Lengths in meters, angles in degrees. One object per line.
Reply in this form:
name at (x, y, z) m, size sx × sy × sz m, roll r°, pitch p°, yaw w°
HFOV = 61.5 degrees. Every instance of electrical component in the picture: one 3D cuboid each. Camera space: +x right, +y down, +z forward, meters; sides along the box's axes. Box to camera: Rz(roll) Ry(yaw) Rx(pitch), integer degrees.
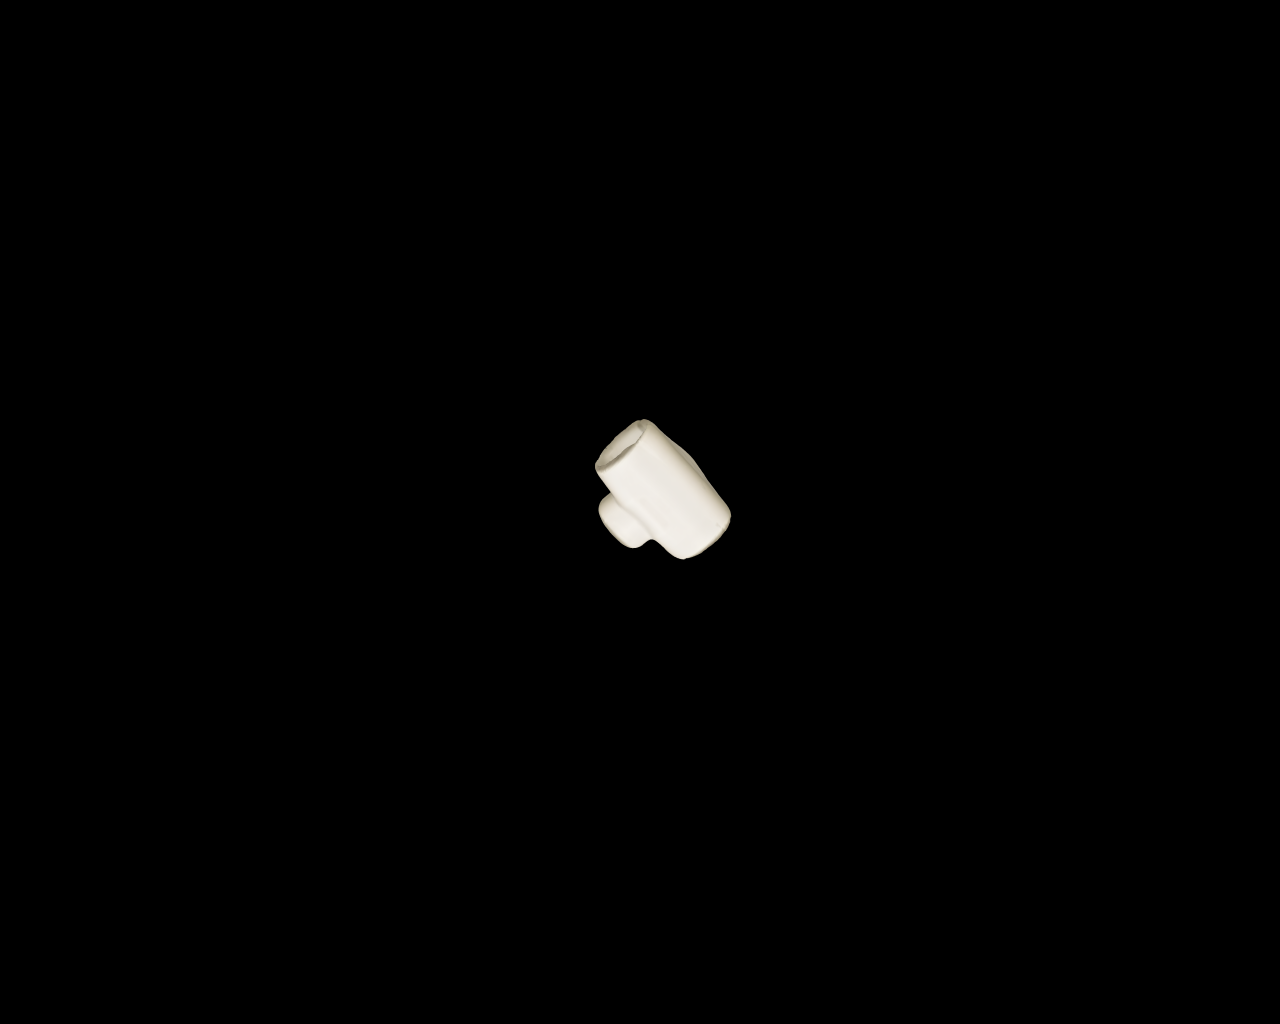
electrical component at (0.001, -0.003, 0.650) m, size 0.079 × 0.077 × 0.043 m, roll -38°, pitch 20°, yaw 16°
